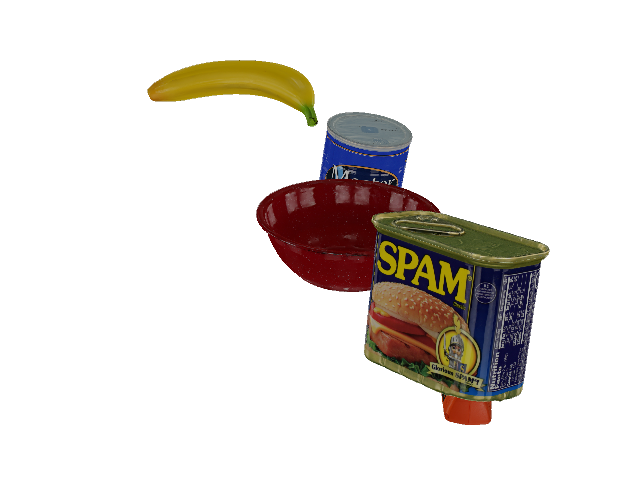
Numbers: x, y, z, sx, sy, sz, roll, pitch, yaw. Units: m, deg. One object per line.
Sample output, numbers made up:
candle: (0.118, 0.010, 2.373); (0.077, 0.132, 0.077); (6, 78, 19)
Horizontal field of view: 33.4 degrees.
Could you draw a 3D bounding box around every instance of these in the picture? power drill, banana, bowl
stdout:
power drill: (0.168, 0.104, 1.165); (0.057, 0.188, 0.184); (5, 24, 4)
banana: (-0.087, -0.166, 1.143); (0.198, 0.037, 0.069); (10, 44, 19)
bowl: (0.024, 0.000, 0.930); (0.162, 0.055, 0.162); (1, 24, -1)

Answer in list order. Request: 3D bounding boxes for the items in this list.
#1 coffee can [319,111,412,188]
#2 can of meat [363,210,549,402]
coffee can: (0.049, -0.072, 1.297); (0.102, 0.140, 0.103); (7, 28, -4)
can of meat: (0.072, 0.035, 0.600); (0.057, 0.084, 0.102); (-7, 19, -41)
